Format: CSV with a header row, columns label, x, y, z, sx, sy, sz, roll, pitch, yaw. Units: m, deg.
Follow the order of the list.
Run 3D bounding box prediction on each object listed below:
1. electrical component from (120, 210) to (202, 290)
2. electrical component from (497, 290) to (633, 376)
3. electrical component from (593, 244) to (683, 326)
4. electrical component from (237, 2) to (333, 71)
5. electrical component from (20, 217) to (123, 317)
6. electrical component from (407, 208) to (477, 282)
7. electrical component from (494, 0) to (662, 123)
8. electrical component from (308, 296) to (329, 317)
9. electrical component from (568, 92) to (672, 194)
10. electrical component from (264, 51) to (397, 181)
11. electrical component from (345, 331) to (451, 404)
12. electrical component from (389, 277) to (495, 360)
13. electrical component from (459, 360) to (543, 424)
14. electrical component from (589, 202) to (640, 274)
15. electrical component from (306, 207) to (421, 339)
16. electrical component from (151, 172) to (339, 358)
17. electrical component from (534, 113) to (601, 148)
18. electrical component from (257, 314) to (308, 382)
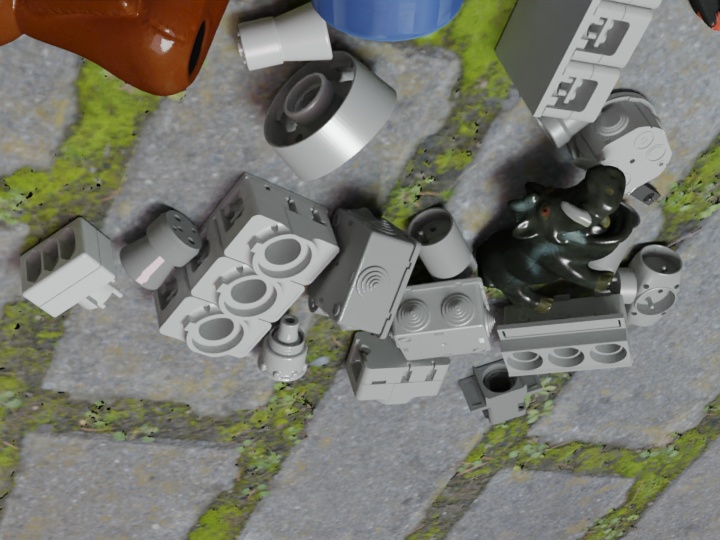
label,x,y,z,sx,sy,sz,roll,pitch,yaw
electrical component,-0.165,-0.017,0.892,0.055,0.045,0.045,-39,134,19
electrical component,0.205,0.063,1.072,0.121,0.063,0.078,-7,140,17
electrical component,0.276,0.016,1.087,0.079,0.044,0.077,0,136,-9
electrical component,-0.056,-0.168,0.782,0.065,0.044,0.044,-13,137,-1
electrical component,-0.230,0.007,0.891,0.066,0.047,0.076,-32,136,12
electrical component,0.078,-0.015,0.982,0.043,0.043,0.081,-26,137,7
electrical component,0.170,-0.196,0.799,0.062,0.089,0.150,4,132,-23
electrical component,-0.015,0.029,0.996,0.065,0.044,0.044,14,128,-25
electrical component,0.227,-0.110,0.936,0.080,0.051,0.080,-10,136,-10
electrical component,-0.022,-0.114,0.810,0.099,0.099,0.064,-37,128,17
electrical component,0.036,0.097,1.076,0.089,0.050,0.055,-1,134,-20
electrical component,0.076,0.048,1.009,0.100,0.048,0.099,-8,159,9
electrical component,0.153,0.132,1.161,0.081,0.042,0.063,-17,139,-2
electrical component,0.233,-0.023,1.031,0.043,0.043,0.081,-2,134,-19
electrical component,0.000,0.000,0.920,0.048,0.100,0.099,16,101,-26
electrical component,-0.099,0.003,0.923,0.089,0.061,0.150,22,123,-36
electrical component,0.174,-0.131,0.904,0.046,0.040,0.040,-35,135,7
electrical component,-0.070,0.071,1.017,0.048,0.048,0.062,-1,127,-19
